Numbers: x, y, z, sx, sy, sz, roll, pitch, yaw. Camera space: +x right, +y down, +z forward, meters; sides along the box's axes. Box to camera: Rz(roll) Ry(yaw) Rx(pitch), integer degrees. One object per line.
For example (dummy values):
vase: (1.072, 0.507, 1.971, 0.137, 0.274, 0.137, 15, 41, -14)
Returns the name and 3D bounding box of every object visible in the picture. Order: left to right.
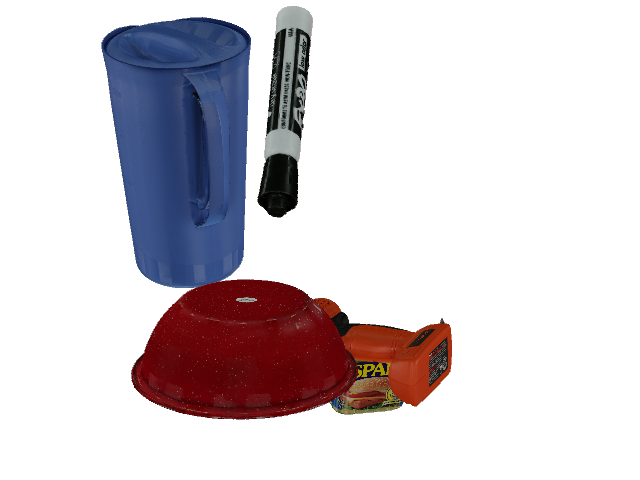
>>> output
pitcher: (-0.125, -0.075, 1.001, 0.145, 0.243, 0.149, 10, 32, 16)
bowl: (-0.053, 0.067, 0.753, 0.162, 0.055, 0.162, 1, 16, 0)
marker: (-0.017, -0.064, 0.524, 0.020, 0.121, 0.020, 3, -31, 1)
power drill: (0.023, 0.113, 1.062, 0.188, 0.057, 0.184, 9, 23, 28)
can of meat: (0.062, 0.172, 1.368, 0.102, 0.084, 0.057, -2, 24, -17)
